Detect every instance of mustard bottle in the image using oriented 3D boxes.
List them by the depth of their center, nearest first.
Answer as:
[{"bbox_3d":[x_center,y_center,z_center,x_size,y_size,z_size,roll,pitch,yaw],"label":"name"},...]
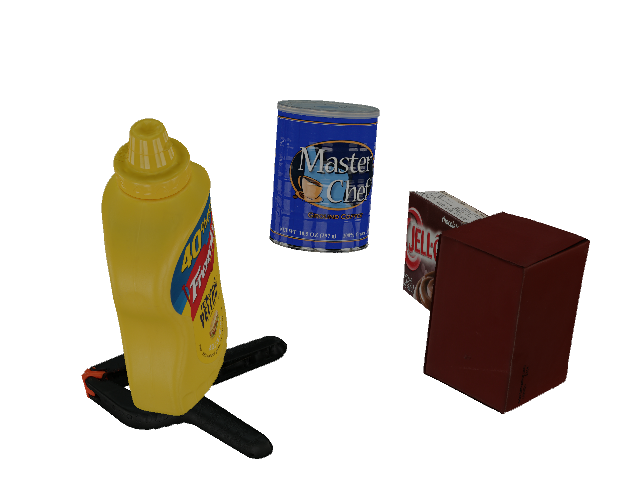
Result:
[{"bbox_3d":[-0.090,0.009,0.622,0.058,0.192,0.096,9,45,10],"label":"mustard bottle"}]

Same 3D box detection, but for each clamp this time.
[{"bbox_3d":[-0.109,0.117,0.895,0.171,0.039,0.120,11,39,8],"label":"clamp"}]

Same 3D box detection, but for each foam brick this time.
[{"bbox_3d":[0.087,0.033,0.510,0.052,0.078,0.051,-17,31,-41],"label":"foam brick"}]

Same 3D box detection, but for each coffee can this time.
[{"bbox_3d":[0.003,-0.067,1.080,0.103,0.140,0.103,4,12,-1],"label":"coffee can"}]

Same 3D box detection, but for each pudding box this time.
[{"bbox_3d":[0.106,0.013,0.887,0.039,0.090,0.114,-4,16,-19],"label":"pudding box"}]
